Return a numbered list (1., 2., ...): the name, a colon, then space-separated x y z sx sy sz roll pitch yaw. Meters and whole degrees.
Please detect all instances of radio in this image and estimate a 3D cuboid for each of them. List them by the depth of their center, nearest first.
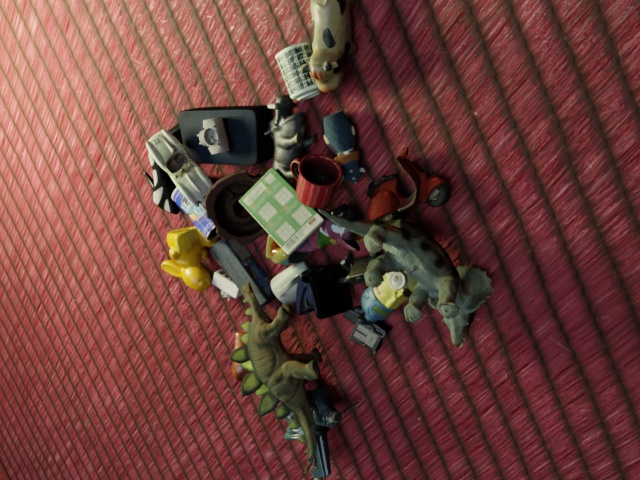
1. radio: -0.222 -0.248 1.276 0.230 0.073 0.131 7 111 29

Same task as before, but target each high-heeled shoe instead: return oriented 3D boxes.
1. high-heeled shoe: -0.372 -0.177 1.382 0.145 0.086 0.248 49 127 2

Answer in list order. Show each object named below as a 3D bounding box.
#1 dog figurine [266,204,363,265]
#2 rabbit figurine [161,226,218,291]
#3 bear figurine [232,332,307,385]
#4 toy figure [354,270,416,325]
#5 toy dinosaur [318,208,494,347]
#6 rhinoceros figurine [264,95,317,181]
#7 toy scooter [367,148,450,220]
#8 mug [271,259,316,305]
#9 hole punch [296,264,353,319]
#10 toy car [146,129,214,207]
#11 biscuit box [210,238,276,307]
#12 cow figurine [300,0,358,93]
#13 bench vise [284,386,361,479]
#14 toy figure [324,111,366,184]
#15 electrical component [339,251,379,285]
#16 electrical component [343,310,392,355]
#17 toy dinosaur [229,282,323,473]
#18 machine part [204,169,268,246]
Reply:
1. dog figurine: -0.002 -0.004 1.216 0.219 0.108 0.191 20 114 19
2. rabbit figurine: -0.348 0.055 1.422 0.162 0.122 0.173 -10 102 37
3. bear figurine: -0.127 0.318 1.405 0.196 0.120 0.132 2 65 3
4. toy figure: 0.152 0.118 1.182 0.180 0.089 0.082 -51 58 33
5. toy dinosaur: 0.190 0.040 1.062 0.405 0.192 0.131 48 130 0
6. rhinoceros figurine: -0.071 -0.227 1.202 0.112 0.073 0.190 18 117 35
7. toy scooter: 0.165 -0.109 1.104 0.184 0.075 0.135 -25 93 30
8. mug: -0.060 0.096 1.286 0.107 0.109 0.081 -42 81 20
9. hole punch: 0.003 0.117 1.245 0.092 0.142 0.115 -10 90 57
10. toy car: -0.327 -0.169 1.272 0.073 0.056 0.201 -39 91 -6
11. biscuit box: -0.193 0.081 1.378 0.063 0.059 0.202 -38 86 32
12. cow figurine: 0.018 -0.390 1.058 0.086 0.127 0.194 9 109 30
13. bench vise: -0.007 0.498 1.370 0.224 0.129 0.240 -16 81 40
14. toy figure: 0.054 -0.196 1.147 0.064 0.058 0.154 -9 107 38
15. electrical component: 0.091 0.057 1.209 0.102 0.078 0.045 -12 125 37
16. electrical component: 0.102 0.204 1.262 0.119 0.048 0.074 34 119 13
17. toy dinosaur: -0.092 0.319 1.292 0.199 0.105 0.471 -30 81 12
18. machine part: -0.181 -0.078 1.263 0.179 0.056 0.179 -3 107 -10
